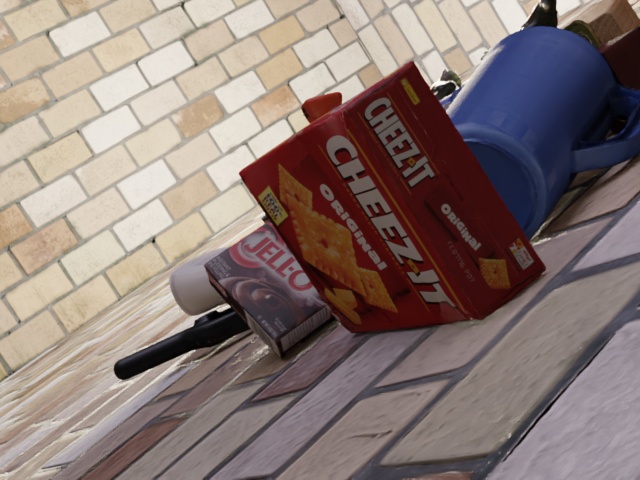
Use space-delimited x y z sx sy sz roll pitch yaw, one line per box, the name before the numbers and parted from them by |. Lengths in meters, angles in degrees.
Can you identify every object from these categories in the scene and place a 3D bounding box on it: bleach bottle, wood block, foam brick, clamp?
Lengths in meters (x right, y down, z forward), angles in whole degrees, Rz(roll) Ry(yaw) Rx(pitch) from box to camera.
bleach bottle | -0.101 0.041 1.246 0.102 0.068 0.251 -29 5 -19
wood block | 0.340 -0.228 1.284 0.091 0.090 0.205 -30 7 26
foam brick | 0.281 -0.145 0.980 0.051 0.078 0.053 -36 6 -19
clamp | -0.123 0.101 1.242 0.210 0.036 0.164 -24 3 37

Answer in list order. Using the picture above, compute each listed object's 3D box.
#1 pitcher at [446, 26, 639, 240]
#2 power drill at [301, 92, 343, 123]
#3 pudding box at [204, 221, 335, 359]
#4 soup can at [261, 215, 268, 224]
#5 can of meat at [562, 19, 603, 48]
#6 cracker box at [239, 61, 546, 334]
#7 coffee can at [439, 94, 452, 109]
pitcher | 0.171 -0.083 0.882 0.149 0.145 0.242 -44 2 35
power drill | 0.023 -0.105 1.463 0.057 0.187 0.184 -12 4 -5
pudding box | -0.037 0.040 0.967 0.090 0.114 0.039 -35 -30 -18
soup can | -0.008 0.001 1.143 0.068 0.102 0.068 -32 6 4
can of meat | 0.219 -0.161 1.044 0.101 0.057 0.084 -38 6 -40
cracker box | 0.040 -0.017 0.768 0.072 0.164 0.214 -37 7 -21
coffee can | 0.200 -0.134 1.170 0.102 0.103 0.141 -36 7 -34
